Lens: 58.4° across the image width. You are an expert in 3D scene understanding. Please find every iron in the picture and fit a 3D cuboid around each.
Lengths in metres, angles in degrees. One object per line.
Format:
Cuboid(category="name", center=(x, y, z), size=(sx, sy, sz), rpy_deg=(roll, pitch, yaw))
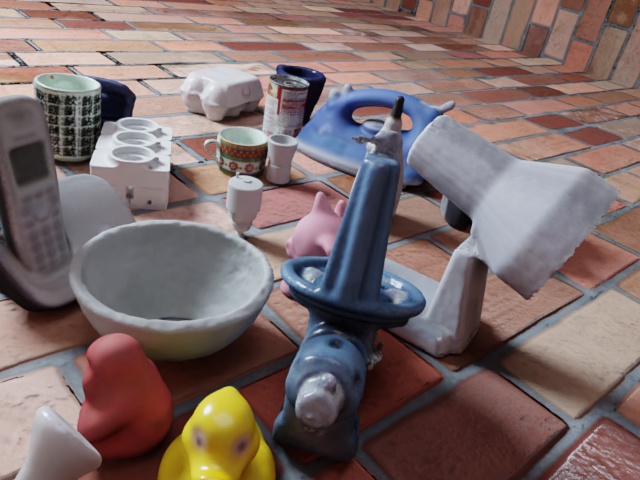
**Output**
Cuboid(category="iron", center=(0.085, -0.181, 0.917), size=(0.258, 0.141, 0.119), rpy_deg=(17, 30, 9))

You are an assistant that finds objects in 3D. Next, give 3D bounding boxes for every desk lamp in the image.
Cuboid(category="desk lamp", center=(0.140, 0.003, 0.540), size=(0.202, 0.213, 0.118), rpy_deg=(26, 32, 24))

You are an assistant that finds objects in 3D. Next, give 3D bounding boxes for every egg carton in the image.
Cuboid(category="egg carton", center=(-0.177, -0.270, 1.051), size=(0.107, 0.069, 0.151), rpy_deg=(24, 31, 20))

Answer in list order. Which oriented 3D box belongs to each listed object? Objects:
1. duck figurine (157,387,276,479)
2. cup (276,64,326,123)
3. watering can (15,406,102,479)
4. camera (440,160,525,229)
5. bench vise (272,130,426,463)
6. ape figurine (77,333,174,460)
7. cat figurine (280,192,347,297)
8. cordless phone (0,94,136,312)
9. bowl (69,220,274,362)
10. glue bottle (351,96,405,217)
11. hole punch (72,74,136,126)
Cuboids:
Cuboid(category="duck figurine", center=(-0.064, 0.133, 0.370), size=(0.077, 0.086, 0.104), rpy_deg=(9, 29, -5))
Cuboid(category="cup", center=(-0.049, -0.276, 1.081), size=(0.092, 0.095, 0.117), rpy_deg=(-17, 40, -40))
Cuboid(category="watering can", center=(-0.172, 0.131, 0.223), size=(0.100, 0.194, 0.173), rpy_deg=(16, 30, 8))
Cuboid(category="camera", center=(0.253, -0.050, 0.791), size=(0.143, 0.101, 0.137), rpy_deg=(10, 29, -3))
Cuboid(category="bench vise", center=(0.034, 0.041, 0.430), size=(0.121, 0.220, 0.207), rpy_deg=(6, 30, -10))
Cuboid(category="ape figurine", center=(-0.138, 0.102, 0.392), size=(0.076, 0.092, 0.078), rpy_deg=(18, 30, 11))
Cuboid(category="cat figurine", center=(0.005, 0.002, 0.592), size=(0.067, 0.118, 0.128), rpy_deg=(17, 30, 11))
Cuboid(category="cordless phone", center=(-0.231, -0.043, 0.516), size=(0.094, 0.185, 0.148), rpy_deg=(19, 30, 14))
Cuboid(category="bowl", center=(-0.127, 0.053, 0.499), size=(0.167, 0.075, 0.167), rpy_deg=(9, 29, -5))
Cuboid(category="glue bottle", center=(0.084, -0.104, 0.748), size=(0.078, 0.173, 0.037), rpy_deg=(-17, 40, -40))
Cuboid(category="hole punch", center=(-0.341, -0.216, 0.875), size=(0.109, 0.091, 0.101), rpy_deg=(5, 30, -11))
